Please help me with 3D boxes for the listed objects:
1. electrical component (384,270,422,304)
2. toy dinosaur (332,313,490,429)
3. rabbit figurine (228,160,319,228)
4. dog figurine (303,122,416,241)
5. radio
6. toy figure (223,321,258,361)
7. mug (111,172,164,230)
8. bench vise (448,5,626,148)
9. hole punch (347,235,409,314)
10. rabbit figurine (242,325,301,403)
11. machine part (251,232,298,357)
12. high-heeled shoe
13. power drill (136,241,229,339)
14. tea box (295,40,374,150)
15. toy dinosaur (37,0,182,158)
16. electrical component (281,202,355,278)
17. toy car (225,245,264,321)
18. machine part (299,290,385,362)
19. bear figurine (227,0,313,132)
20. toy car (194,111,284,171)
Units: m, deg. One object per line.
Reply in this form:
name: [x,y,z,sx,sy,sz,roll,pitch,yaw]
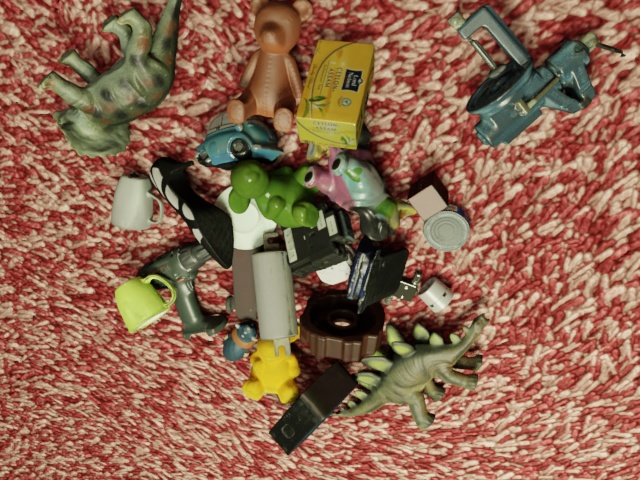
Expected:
electrical component: [0.166,0.096,1.081,0.063,0.021,0.094,21,118,3]
toy dinosaur: [0.177,0.290,1.136,0.198,0.105,0.471,39,122,2]
rabbit figurine: [-0.098,-0.100,0.976,0.159,0.121,0.170,1,162,42]
dog figurine: [0.081,-0.106,0.961,0.108,0.191,0.219,-20,140,41]
radio: [-0.019,0.368,1.168,0.073,0.131,0.229,44,135,15]
toy figure: [-0.176,0.219,1.194,0.064,0.058,0.154,20,138,-17]
mug: [-0.373,-0.079,1.100,0.110,0.081,0.107,14,110,14]
bench vise: [0.297,-0.267,0.814,0.240,0.129,0.223,43,118,-15]
hole punch: [0.093,0.053,1.022,0.092,0.116,0.142,36,125,32]
rabbit figurine: [-0.090,0.246,1.146,0.122,0.162,0.173,10,140,11]
machine part: [-0.089,0.106,1.051,0.079,0.079,0.243,-8,86,18]
high-heeled shoe: [-0.261,-0.049,1.061,0.145,0.086,0.248,-14,96,41]
power drill: [-0.278,0.110,1.170,0.232,0.086,0.207,-15,115,22]
tea box: [0.028,-0.236,0.866,0.098,0.169,0.068,7,153,10]
toy dinosaur: [-0.349,-0.287,0.974,0.405,0.131,0.192,-28,130,15]
electrical component: [-0.002,-0.003,1.021,0.134,0.058,0.115,-23,66,26]
toy car: [-0.158,0.077,1.137,0.089,0.053,0.201,0,112,3]
machine part: [0.045,0.168,1.067,0.179,0.179,0.056,8,121,11]
bear figurine: [-0.079,-0.296,0.892,0.120,0.132,0.195,13,124,3]
toy car: [-0.151,-0.187,0.987,0.162,0.109,0.103,-4,88,29]
